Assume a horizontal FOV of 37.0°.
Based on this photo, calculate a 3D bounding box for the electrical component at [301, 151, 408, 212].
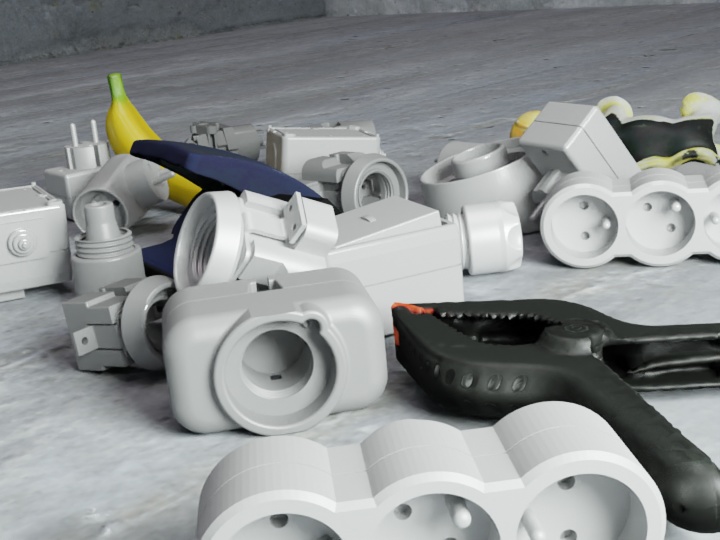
[{"bbox_3d":[-0.003,-0.055,0.769,0.078,0.058,0.057,-19,18,-38],"label":"electrical component"}]

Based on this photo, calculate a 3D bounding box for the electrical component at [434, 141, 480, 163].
[{"bbox_3d":[0.096,-0.079,0.848,0.040,0.040,0.078,-19,21,-38],"label":"electrical component"}]

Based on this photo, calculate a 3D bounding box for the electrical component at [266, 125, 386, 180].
[{"bbox_3d":[-0.025,-0.084,0.879,0.096,0.061,0.062,-2,15,-18],"label":"electrical component"}]

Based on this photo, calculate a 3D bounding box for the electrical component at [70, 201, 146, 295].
[{"bbox_3d":[-0.155,-0.010,0.655,0.043,0.062,0.043,-5,16,1],"label":"electrical component"}]

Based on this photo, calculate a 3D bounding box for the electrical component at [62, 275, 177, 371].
[{"bbox_3d":[-0.114,0.027,0.549,0.055,0.048,0.066,-2,15,38],"label":"electrical component"}]

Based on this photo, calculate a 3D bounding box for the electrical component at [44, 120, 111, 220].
[{"bbox_3d":[-0.231,-0.089,0.919,0.066,0.076,0.047,-17,20,-35],"label":"electrical component"}]

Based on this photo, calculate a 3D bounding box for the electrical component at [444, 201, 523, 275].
[{"bbox_3d":[0.065,-0.018,0.647,0.062,0.043,0.043,-7,17,1],"label":"electrical component"}]

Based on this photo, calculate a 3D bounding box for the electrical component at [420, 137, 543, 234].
[{"bbox_3d":[0.095,-0.055,0.769,0.099,0.064,0.099,-18,17,6],"label":"electrical component"}]

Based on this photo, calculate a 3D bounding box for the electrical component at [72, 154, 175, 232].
[{"bbox_3d":[-0.176,-0.064,0.836,0.079,0.043,0.077,-21,22,15],"label":"electrical component"}]

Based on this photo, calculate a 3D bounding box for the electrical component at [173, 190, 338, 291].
[{"bbox_3d":[-0.055,-0.006,0.529,0.057,0.078,0.058,15,42,-29],"label":"electrical component"}]

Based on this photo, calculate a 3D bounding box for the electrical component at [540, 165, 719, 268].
[{"bbox_3d":[0.182,-0.037,0.658,0.138,0.052,0.073,-2,17,13],"label":"electrical component"}]

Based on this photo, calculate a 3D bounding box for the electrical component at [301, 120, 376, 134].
[{"bbox_3d":[-0.028,-0.118,1.010,0.077,0.043,0.079,-8,16,-7],"label":"electrical component"}]

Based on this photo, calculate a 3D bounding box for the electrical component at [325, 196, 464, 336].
[{"bbox_3d":[0.000,0.000,0.575,0.096,0.061,0.062,-13,18,-23],"label":"electrical component"}]

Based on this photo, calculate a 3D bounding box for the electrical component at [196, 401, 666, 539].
[{"bbox_3d":[0.018,0.072,0.343,0.138,0.052,0.073,-7,16,-4],"label":"electrical component"}]

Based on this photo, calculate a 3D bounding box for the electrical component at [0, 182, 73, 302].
[{"bbox_3d":[-0.227,-0.017,0.701,0.062,0.061,0.096,-11,18,-27],"label":"electrical component"}]

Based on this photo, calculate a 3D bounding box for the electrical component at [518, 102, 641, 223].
[{"bbox_3d":[0.139,-0.055,0.710,0.075,0.083,0.047,-52,33,-12],"label":"electrical component"}]

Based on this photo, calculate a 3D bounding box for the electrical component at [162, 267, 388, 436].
[{"bbox_3d":[-0.038,0.036,0.478,0.095,0.053,0.059,-8,17,-9],"label":"electrical component"}]

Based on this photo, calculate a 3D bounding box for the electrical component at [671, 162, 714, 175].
[{"bbox_3d":[0.220,-0.052,0.717,0.040,0.040,0.078,-12,17,-20],"label":"electrical component"}]
